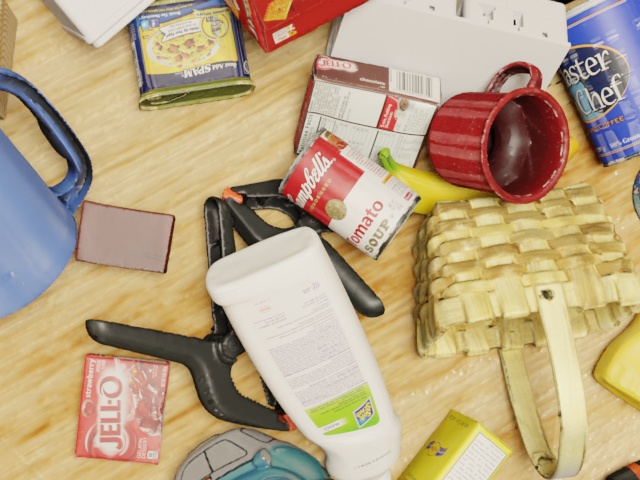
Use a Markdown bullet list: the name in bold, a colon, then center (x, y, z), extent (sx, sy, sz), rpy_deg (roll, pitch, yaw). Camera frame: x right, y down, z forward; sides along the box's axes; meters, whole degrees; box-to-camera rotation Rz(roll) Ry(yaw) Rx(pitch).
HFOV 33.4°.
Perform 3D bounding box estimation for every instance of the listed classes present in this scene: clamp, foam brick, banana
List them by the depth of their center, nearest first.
- **clamp**: center (-0.091, 0.091, 0.898), extent (0.164, 0.036, 0.210), rpy_deg (-41, 111, -31)
- **foam brick**: center (-0.166, -0.001, 0.915), extent (0.078, 0.051, 0.053), rpy_deg (10, 88, -7)
- **clamp**: center (-0.006, 0.001, 0.928), extent (0.171, 0.039, 0.120), rpy_deg (11, 53, -4)
- **banana**: center (0.139, -0.055, 0.950), extent (0.197, 0.070, 0.037), rpy_deg (-7, 52, -21)

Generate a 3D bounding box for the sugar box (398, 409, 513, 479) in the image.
- **sugar box**: center (0.085, 0.231, 0.920), extent (0.048, 0.093, 0.176), rpy_deg (42, 83, -4)

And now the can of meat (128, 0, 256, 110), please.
- **can of meat**: center (-0.113, -0.164, 0.924), extent (0.102, 0.057, 0.084), rpy_deg (-10, 87, -8)

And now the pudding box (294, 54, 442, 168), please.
- **pudding box**: center (0.039, -0.107, 0.926), extent (0.113, 0.090, 0.039), rpy_deg (12, 48, -6)

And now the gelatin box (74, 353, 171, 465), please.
- **gelatin box**: center (-0.170, 0.146, 0.920), extent (0.073, 0.030, 0.089), rpy_deg (7, 87, -7)

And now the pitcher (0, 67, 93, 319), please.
- **pitcher**: center (-0.288, -0.065, 0.803), extent (0.145, 0.242, 0.149), rpy_deg (-8, 45, 19)

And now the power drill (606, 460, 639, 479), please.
- **power drill**: center (0.328, 0.286, 0.968), extent (0.184, 0.057, 0.187), rpy_deg (-21, 91, -6)

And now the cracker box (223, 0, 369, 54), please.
- **cracker box**: center (-0.027, -0.268, 0.874), extent (0.164, 0.072, 0.214), rpy_deg (-29, 51, -8)

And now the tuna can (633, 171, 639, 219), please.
- **tuna can**: center (0.336, -0.042, 0.990), extent (0.086, 0.034, 0.086), rpy_deg (0, 88, -8)

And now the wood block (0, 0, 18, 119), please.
- **wood block**: center (-0.364, -0.161, 0.875), extent (0.206, 0.090, 0.091), rpy_deg (7, 86, -7)

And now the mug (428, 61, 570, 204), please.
- **mug**: center (0.146, -0.091, 0.875), extent (0.093, 0.082, 0.117), rpy_deg (18, 89, -33)

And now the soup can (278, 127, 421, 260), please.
- **soup can**: center (0.025, -0.038, 0.896), extent (0.102, 0.068, 0.068), rpy_deg (36, 84, 4)

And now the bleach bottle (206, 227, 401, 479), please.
- **bleach bottle**: center (-0.001, 0.118, 0.898), extent (0.102, 0.068, 0.251), rpy_deg (-22, 113, 1)

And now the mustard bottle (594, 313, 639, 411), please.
- **mustard bottle**: center (0.338, 0.069, 0.975), extent (0.096, 0.058, 0.191), rpy_deg (33, 84, -3)

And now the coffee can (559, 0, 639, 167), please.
- **coffee can**: center (0.271, -0.149, 0.951), extent (0.102, 0.103, 0.140), rpy_deg (-25, 92, -8)
